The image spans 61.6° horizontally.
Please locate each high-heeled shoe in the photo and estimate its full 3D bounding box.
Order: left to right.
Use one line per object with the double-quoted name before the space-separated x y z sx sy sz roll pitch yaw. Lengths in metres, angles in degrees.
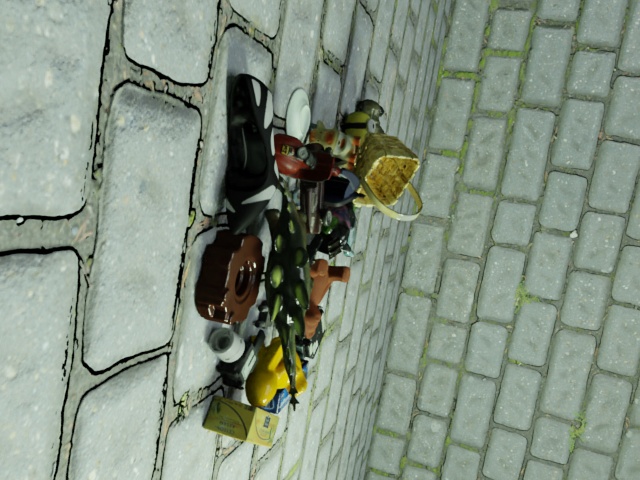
"high-heeled shoe" -0.126 -0.143 0.884 0.145 0.086 0.248 52 47 -64

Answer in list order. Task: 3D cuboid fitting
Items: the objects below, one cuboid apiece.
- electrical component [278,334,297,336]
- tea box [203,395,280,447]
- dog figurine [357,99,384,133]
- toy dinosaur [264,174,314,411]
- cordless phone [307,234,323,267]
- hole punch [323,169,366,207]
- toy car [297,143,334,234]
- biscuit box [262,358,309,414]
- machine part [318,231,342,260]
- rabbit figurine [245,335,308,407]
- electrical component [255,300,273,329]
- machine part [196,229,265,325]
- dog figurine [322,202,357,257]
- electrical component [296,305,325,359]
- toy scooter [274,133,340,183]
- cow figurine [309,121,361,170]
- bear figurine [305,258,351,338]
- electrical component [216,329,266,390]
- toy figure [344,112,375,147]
"electrical component" -0.072 0.191 1.284 0.045 0.078 0.102 30 77 -45
"tea box" -0.155 0.369 1.088 0.169 0.098 0.068 63 41 -61
"dog figurine" 0.175 -0.312 1.595 0.121 0.172 0.190 -35 142 -81
"toy dinosaur" -0.064 0.098 1.064 0.199 0.105 0.470 -96 180 -74
"cordless phone" -0.063 0.073 1.257 0.147 0.089 0.184 -60 166 -49
"hole punch" 0.030 -0.140 1.307 0.116 0.142 0.092 -26 120 -56
"toy car" -0.018 -0.115 1.178 0.053 0.089 0.202 21 71 -71
"biscuit box" -0.091 0.358 1.344 0.202 0.063 0.059 -31 130 -68
"machine part" -0.003 -0.004 1.294 0.039 0.139 0.084 -12 120 -35
"rabbit figurine" -0.103 0.288 1.161 0.173 0.122 0.162 -32 127 -66
"electrical component" -0.118 0.167 1.200 0.094 0.021 0.063 12 90 -74
"machine part" -0.154 0.066 0.963 0.179 0.056 0.179 10 90 -74
"dog figurine" 0.049 -0.074 1.451 0.191 0.109 0.219 38 60 -68
"electrical component" -0.033 0.258 1.474 0.134 0.058 0.114 -60 153 -45
"toy scooter" -0.035 -0.156 1.067 0.183 0.135 0.075 23 80 -72
"cow figurine" 0.032 -0.228 1.296 0.195 0.127 0.085 15 86 -87
"bear figurine" -0.016 0.151 1.355 0.120 0.132 0.196 23 72 -37
"electrical component" -0.155 0.230 1.077 0.074 0.048 0.119 80 27 -51
"toy figure" 0.098 -0.270 1.515 0.082 0.089 0.180 -130 -123 -71
